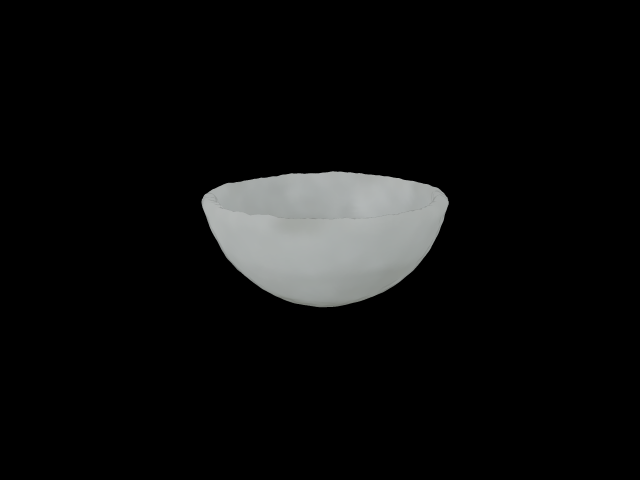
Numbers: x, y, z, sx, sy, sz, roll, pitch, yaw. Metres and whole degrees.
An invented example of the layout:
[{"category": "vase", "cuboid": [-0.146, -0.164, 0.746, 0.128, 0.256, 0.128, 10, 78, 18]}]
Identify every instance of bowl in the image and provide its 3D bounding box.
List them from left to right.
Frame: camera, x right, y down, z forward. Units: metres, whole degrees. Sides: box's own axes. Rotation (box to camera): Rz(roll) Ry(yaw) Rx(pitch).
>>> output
[{"category": "bowl", "cuboid": [0.004, 0.001, 0.400, 0.167, 0.075, 0.167, 0, 16, 0]}]
